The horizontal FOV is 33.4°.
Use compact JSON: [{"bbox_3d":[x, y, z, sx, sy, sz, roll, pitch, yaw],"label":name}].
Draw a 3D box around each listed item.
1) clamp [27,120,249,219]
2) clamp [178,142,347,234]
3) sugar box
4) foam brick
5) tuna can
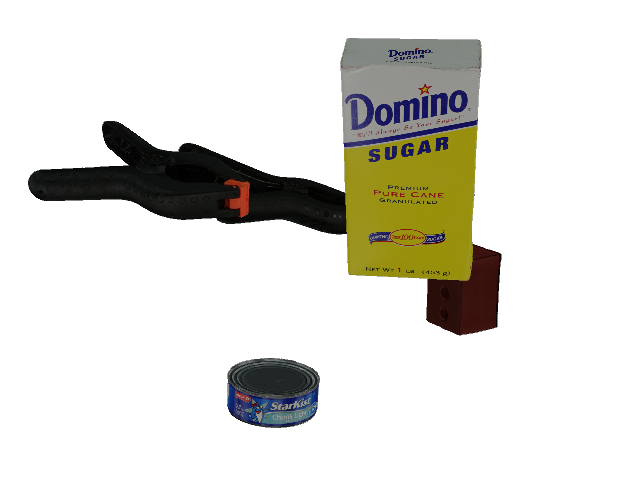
[{"bbox_3d":[-0.141,-0.047,0.847,0.172,0.039,0.120,17,41,27],"label":"clamp"},{"bbox_3d":[-0.033,-0.038,1.067,0.209,0.036,0.165,14,20,-20],"label":"clamp"},{"bbox_3d":[0.063,-0.053,0.748,0.093,0.176,0.048,2,39,8],"label":"sugar box"},{"bbox_3d":[0.140,0.047,1.045,0.051,0.078,0.053,-11,20,-33],"label":"foam brick"},{"bbox_3d":[-0.044,0.141,0.987,0.086,0.034,0.086,3,16,-1],"label":"tuna can"}]
